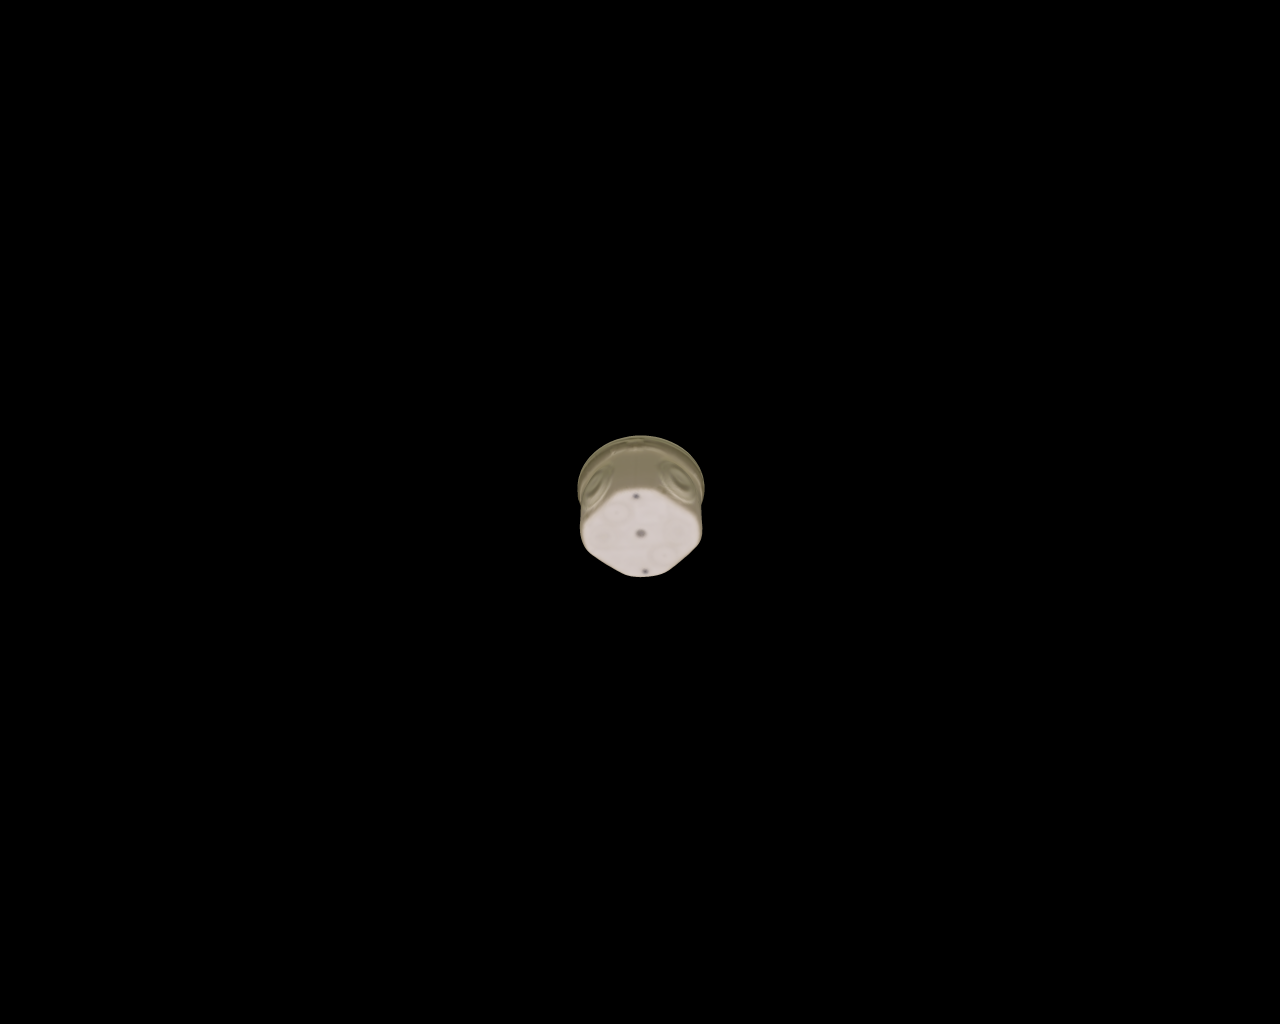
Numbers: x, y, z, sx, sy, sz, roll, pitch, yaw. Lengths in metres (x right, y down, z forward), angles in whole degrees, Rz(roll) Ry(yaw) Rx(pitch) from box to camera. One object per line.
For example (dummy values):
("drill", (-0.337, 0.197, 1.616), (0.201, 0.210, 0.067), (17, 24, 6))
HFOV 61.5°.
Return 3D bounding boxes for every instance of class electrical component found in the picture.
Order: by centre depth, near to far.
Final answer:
("electrical component", (0.001, -0.003, 0.650), (0.080, 0.080, 0.051), (0, 39, 0))
